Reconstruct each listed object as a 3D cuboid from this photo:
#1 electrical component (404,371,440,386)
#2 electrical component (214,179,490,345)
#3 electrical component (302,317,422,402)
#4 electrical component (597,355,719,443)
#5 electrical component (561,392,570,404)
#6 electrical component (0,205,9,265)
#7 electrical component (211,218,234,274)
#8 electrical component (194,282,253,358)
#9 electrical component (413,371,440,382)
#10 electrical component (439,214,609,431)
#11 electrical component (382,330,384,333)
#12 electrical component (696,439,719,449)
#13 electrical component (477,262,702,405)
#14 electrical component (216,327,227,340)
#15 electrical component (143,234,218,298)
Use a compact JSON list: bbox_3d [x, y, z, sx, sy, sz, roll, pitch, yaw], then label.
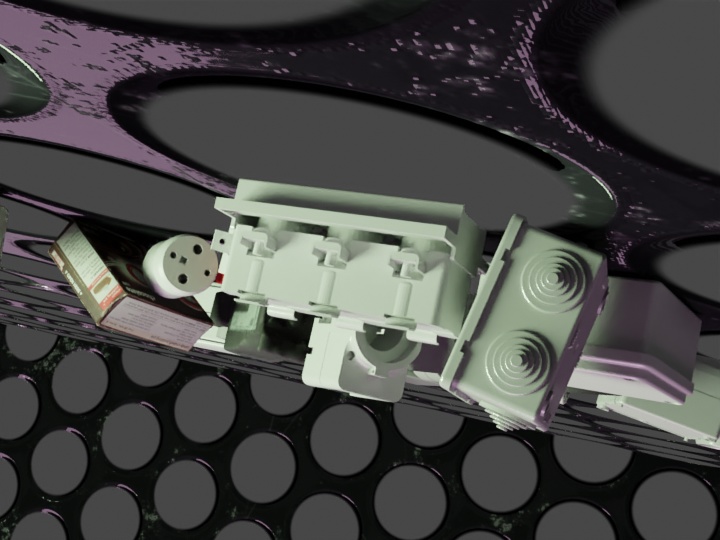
[{"bbox_3d":[0.039,0.083,1.080,0.100,0.048,0.100,15,171,-16],"label":"electrical component"},{"bbox_3d":[-0.005,-0.004,0.543,0.121,0.063,0.079,8,170,23],"label":"electrical component"},{"bbox_3d":[0.005,0.037,0.698,0.050,0.089,0.056,17,170,-30],"label":"electrical component"},{"bbox_3d":[0.230,0.088,0.828,0.096,0.061,0.061,21,171,-1],"label":"electrical component"},{"bbox_3d":[0.148,0.076,0.869,0.047,0.055,0.055,13,172,19],"label":"electrical component"},{"bbox_3d":[-0.299,-0.037,0.749,0.108,0.060,0.108,12,171,2],"label":"electrical component"},{"bbox_3d":[-0.054,-0.009,0.639,0.066,0.048,0.055,15,178,-18],"label":"electrical component"},{"bbox_3d":[-0.144,0.044,1.044,0.096,0.061,0.061,9,170,23],"label":"electrical component"},{"bbox_3d":[0.119,0.087,0.981,0.138,0.052,0.074,18,169,-32],"label":"electrical component"},{"bbox_3d":[0.084,0.030,0.527,0.048,0.099,0.100,23,174,17],"label":"electrical component"},{"bbox_3d":[0.034,0.034,0.796,0.062,0.048,0.048,11,174,-35],"label":"electrical component"},{"bbox_3d":[0.333,0.135,0.981,0.066,0.055,0.048,19,169,-38],"label":"electrical component"},{"bbox_3d":[0.135,0.038,0.636,0.109,0.056,0.109,7,170,31],"label":"electrical component"},{"bbox_3d":[-0.071,0.046,0.968,0.078,0.057,0.113,9,171,18],"label":"electrical component"},{"bbox_3d":[-0.131,-0.002,0.787,0.045,0.045,0.055,16,170,-22],"label":"electrical component"}]
